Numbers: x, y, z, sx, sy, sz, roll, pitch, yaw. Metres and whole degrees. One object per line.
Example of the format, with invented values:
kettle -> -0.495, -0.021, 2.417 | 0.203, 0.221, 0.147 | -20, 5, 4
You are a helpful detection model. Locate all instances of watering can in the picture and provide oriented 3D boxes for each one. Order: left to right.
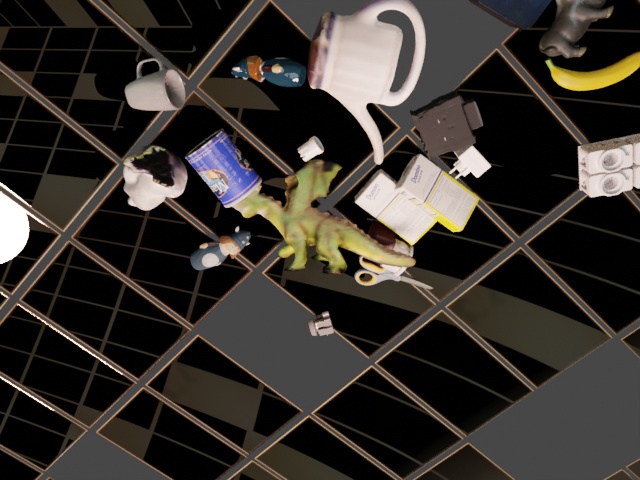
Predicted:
watering can -> 0.081, -0.320, 1.043 | 0.224, 0.106, 0.340 | 12, 124, -3

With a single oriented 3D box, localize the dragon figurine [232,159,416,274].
dragon figurine -> 0.003, -0.058, 1.143 | 0.410, 0.123, 0.241 | 0, 99, 10

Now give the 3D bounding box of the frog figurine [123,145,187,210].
frog figurine -> -0.370, -0.132, 1.153 | 0.137, 0.125, 0.156 | 13, 151, -13
